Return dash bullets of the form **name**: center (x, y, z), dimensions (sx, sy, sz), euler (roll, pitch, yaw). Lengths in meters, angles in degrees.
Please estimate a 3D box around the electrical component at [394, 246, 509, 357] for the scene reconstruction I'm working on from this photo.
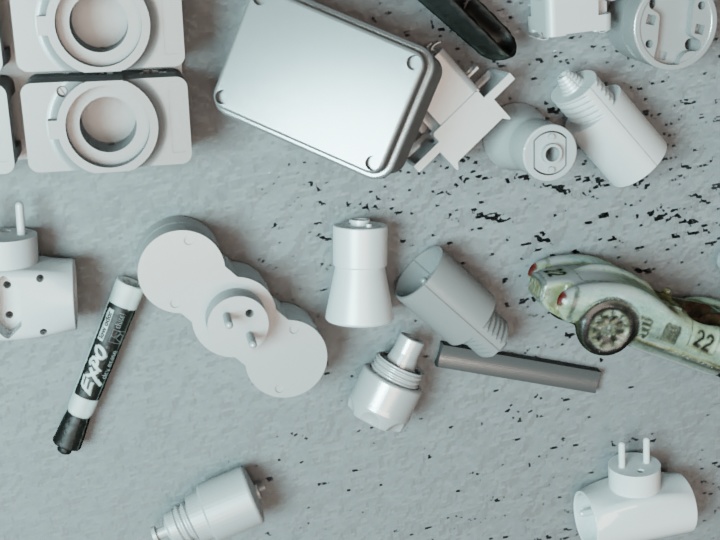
- **electrical component**: center (0.066, 0.026, 0.705), dimensions (0.081, 0.043, 0.043), euler (41, 94, -20)

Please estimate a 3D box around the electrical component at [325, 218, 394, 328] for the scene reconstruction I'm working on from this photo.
- **electrical component**: center (0.000, 0.000, 0.684), dimensions (0.044, 0.044, 0.065), euler (-2, 102, -12)

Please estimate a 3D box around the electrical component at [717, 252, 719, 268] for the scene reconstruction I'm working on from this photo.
- **electrical component**: center (0.325, -0.005, 0.746), dimensions (0.108, 0.056, 0.109), euler (-46, 110, 3)

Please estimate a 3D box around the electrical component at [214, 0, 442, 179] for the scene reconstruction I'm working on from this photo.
- **electrical component**: center (-0.018, -0.107, 0.616), dimensions (0.113, 0.057, 0.078), euler (25, 101, 9)

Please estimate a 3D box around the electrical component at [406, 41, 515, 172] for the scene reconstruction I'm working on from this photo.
- **electrical component**: center (0.051, -0.102, 0.664), dimensions (0.081, 0.042, 0.064), euler (-44, 109, 2)

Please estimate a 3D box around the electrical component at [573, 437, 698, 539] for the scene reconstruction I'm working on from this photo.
- **electrical component**: center (0.197, 0.157, 0.773), dimensions (0.077, 0.044, 0.079), euler (-8, 108, -10)

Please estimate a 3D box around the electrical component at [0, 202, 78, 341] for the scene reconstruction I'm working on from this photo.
- **electrical component**: center (-0.209, -0.001, 0.635), dimensions (0.077, 0.043, 0.079), euler (-2, 106, -12)

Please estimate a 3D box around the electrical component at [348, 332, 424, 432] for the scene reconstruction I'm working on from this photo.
- **electrical component**: center (0.022, 0.072, 0.709), dimensions (0.043, 0.043, 0.062), euler (22, 99, -18)

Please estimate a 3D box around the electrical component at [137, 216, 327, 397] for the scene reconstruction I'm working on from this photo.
- **electrical component**: center (-0.076, 0.028, 0.657), dimensions (0.138, 0.073, 0.052), euler (42, 94, -20)

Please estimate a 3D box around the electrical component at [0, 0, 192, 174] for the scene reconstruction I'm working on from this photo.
- **electrical component**: center (-0.192, -0.109, 0.598), dimensions (0.186, 0.060, 0.105), euler (-5, 107, -11)

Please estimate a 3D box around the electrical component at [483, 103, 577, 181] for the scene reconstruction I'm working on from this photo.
- **electrical component**: center (0.108, -0.078, 0.671), dimensions (0.044, 0.065, 0.044), euler (-4, 107, -12)

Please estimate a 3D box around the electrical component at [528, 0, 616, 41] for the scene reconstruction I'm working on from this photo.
- **electrical component**: center (0.127, -0.176, 0.659), dimensions (0.081, 0.042, 0.063), euler (-9, 109, -9)

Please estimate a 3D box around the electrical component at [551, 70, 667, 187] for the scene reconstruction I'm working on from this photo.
- **electrical component**: center (0.155, -0.096, 0.688), dimensions (0.043, 0.043, 0.081), euler (-45, 110, 3)

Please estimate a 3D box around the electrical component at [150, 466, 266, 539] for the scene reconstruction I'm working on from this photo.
- **electrical component**: center (-0.099, 0.160, 0.709), dimensions (0.078, 0.040, 0.040), euler (-22, 110, -5)

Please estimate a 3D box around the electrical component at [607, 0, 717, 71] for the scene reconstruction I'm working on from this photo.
- **electrical component**: center (0.187, -0.155, 0.675), dimensions (0.055, 0.047, 0.055), euler (-4, 107, -12)
